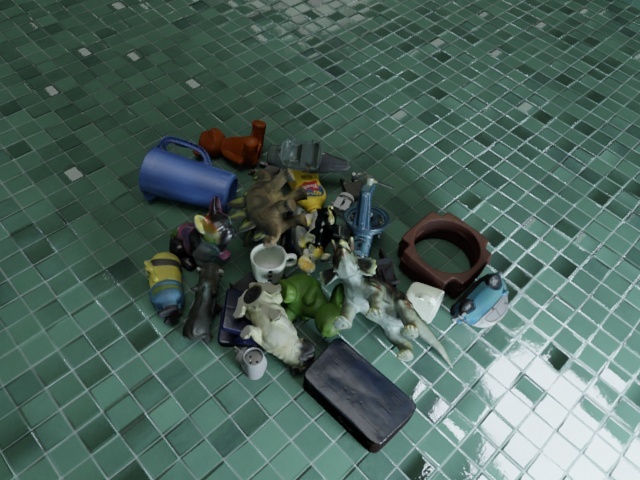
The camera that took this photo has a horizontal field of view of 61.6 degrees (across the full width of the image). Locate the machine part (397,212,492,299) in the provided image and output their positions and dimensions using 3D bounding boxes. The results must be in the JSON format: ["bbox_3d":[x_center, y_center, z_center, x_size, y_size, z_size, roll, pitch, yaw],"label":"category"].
[{"bbox_3d":[0.318,0.038,1.388,0.202,0.087,0.201,38,59,24],"label":"machine part"}]

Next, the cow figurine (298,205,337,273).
[{"bbox_3d":[-0.001,-0.002,1.301,0.068,0.098,0.167,29,52,-27],"label":"cow figurine"}]

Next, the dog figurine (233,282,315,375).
[{"bbox_3d":[-0.092,0.194,1.201,0.121,0.190,0.172,-25,41,16],"label":"dog figurine"}]

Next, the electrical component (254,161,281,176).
[{"bbox_3d":[-0.141,-0.199,1.568,0.094,0.021,0.063,22,54,10],"label":"electrical component"}]

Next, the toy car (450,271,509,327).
[{"bbox_3d":[0.398,0.156,1.298,0.103,0.109,0.162,45,69,6],"label":"toy car"}]

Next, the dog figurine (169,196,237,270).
[{"bbox_3d":[-0.287,-0.020,1.299,0.192,0.219,0.108,29,53,16],"label":"dog figurine"}]

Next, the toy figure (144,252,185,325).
[{"bbox_3d":[-0.364,0.110,1.280,0.089,0.082,0.180,-8,49,-25],"label":"toy figure"}]

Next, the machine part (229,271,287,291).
[{"bbox_3d":[-0.154,0.104,1.328,0.139,0.039,0.084,-26,64,-24],"label":"machine part"}]

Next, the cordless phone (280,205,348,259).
[{"bbox_3d":[-0.008,-0.001,1.402,0.184,0.088,0.147,14,51,-16],"label":"cordless phone"}]

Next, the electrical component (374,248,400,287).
[{"bbox_3d":[0.156,0.077,1.351,0.048,0.074,0.119,-10,59,-13],"label":"electrical component"}]

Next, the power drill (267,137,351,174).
[{"bbox_3d":[-0.030,-0.219,1.422,0.232,0.086,0.207,8,8,0],"label":"power drill"}]

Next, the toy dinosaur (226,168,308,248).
[{"bbox_3d":[-0.139,-0.097,1.359,0.199,0.105,0.472,-24,28,11],"label":"toy dinosaur"}]

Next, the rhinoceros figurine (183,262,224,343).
[{"bbox_3d":[-0.272,0.143,1.243,0.073,0.112,0.190,8,61,4],"label":"rhinoceros figurine"}]

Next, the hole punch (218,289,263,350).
[{"bbox_3d":[-0.174,0.181,1.239,0.116,0.092,0.142,4,49,-6],"label":"hole punch"}]

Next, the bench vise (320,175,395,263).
[{"bbox_3d":[0.108,-0.043,1.348,0.129,0.240,0.224,17,38,18],"label":"bench vise"}]

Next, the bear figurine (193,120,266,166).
[{"bbox_3d":[-0.266,-0.290,1.564,0.196,0.131,0.120,19,49,2],"label":"bear figurine"}]

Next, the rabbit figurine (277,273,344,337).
[{"bbox_3d":[-0.004,0.163,1.251,0.159,0.121,0.170,-15,40,-40],"label":"rabbit figurine"}]

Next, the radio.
[{"bbox_3d":[0.078,0.332,1.154,0.230,0.073,0.131,38,60,23],"label":"radio"}]

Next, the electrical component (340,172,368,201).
[{"bbox_3d":[0.107,-0.150,1.537,0.078,0.045,0.102,-9,54,-13],"label":"electrical component"}]

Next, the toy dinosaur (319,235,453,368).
[{"bbox_3d":[0.145,0.146,1.229,0.404,0.131,0.192,36,35,-27],"label":"toy dinosaur"}]
